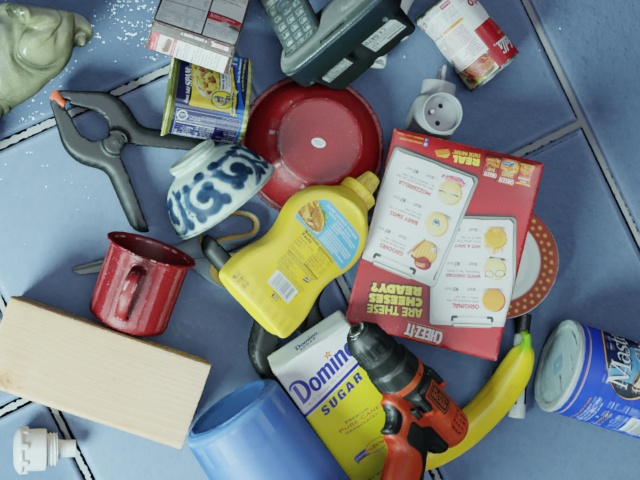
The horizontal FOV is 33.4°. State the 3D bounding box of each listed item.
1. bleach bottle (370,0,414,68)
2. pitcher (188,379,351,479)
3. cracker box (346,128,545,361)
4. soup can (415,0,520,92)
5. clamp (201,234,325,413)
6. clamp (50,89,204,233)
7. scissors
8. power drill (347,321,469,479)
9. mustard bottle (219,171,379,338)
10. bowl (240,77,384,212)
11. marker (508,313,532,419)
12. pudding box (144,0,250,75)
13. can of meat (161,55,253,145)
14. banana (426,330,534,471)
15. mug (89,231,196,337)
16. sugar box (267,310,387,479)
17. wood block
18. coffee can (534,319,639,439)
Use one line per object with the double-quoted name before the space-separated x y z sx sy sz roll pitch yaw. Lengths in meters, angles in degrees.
"bleach bottle" 0.084 -0.311 1.161 0.102 0.068 0.251 9 89 -7
"pitcher" -0.035 0.270 1.072 0.149 0.145 0.243 -41 102 -39
"cracker box" 0.132 0.005 1.136 0.164 0.072 0.214 14 86 8
"soup can" 0.160 -0.222 1.166 0.068 0.068 0.102 -40 94 -9
"clamp" -0.044 0.079 1.131 0.164 0.036 0.210 -1 92 -20
"clamp" -0.214 -0.090 1.115 0.171 0.039 0.120 29 78 -10
"scissors" -0.150 0.032 1.132 0.201 0.016 0.096 -24 92 -9
"power drill" 0.064 0.195 1.034 0.184 0.058 0.187 46 53 -28
"mustard bottle" -0.007 0.001 1.092 0.191 0.058 0.096 -47 111 -13
"bowl" -0.004 -0.102 1.141 0.162 0.055 0.162 0 88 -9
"marker" 0.223 0.137 1.188 0.020 0.020 0.121 5 87 -9
"pudding box" -0.125 -0.226 1.103 0.090 0.113 0.039 17 129 -8
"can of meat" -0.117 -0.151 1.110 0.084 0.057 0.102 9 57 -11
"banana" 0.172 0.180 1.157 0.069 0.037 0.198 32 98 -39
"mug" -0.182 0.048 1.065 0.093 0.117 0.081 20 99 -4
"sugar box" 0.031 0.169 1.112 0.093 0.048 0.176 -34 114 -1
"wood block" -0.224 0.133 1.079 0.206 0.090 0.091 20 85 -8
"coffee can" 0.320 0.156 1.161 0.140 0.103 0.103 18 85 -9
